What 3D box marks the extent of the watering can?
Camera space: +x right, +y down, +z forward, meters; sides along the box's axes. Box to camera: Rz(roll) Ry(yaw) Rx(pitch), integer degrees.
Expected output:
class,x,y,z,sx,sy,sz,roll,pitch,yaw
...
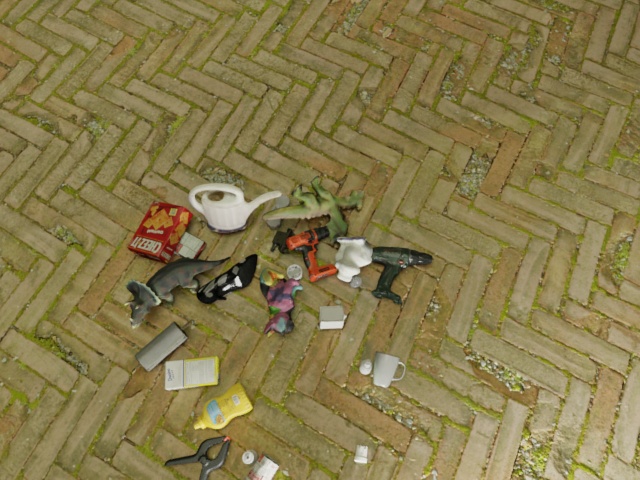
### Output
class,x,y,z,sx,sy,sz,roll,pitch,yaw
watering can,-0.310,-0.119,1.900,0.348,0.106,0.219,4,-41,3

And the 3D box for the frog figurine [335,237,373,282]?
class,x,y,z,sx,sy,sz,roll,pitch,yaw
frog figurine,0.120,0.070,1.852,0.137,0.160,0.122,2,-6,11

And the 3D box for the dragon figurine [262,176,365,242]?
class,x,y,z,sx,sy,sz,roll,pitch,yaw
dragon figurine,0.006,-0.096,1.913,0.416,0.245,0.119,-35,-16,-30
